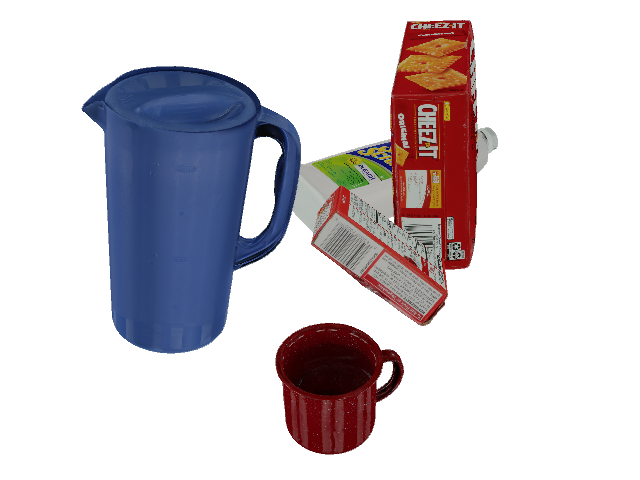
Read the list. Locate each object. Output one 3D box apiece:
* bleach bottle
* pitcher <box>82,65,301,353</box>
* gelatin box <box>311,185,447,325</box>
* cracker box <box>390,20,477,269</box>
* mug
[{"bbox_3d":[0.091,-0.081,1.218,0.250,0.068,0.103,-23,44,-24],"label":"bleach bottle"},{"bbox_3d":[-0.119,-0.022,0.952,0.144,0.243,0.149,-23,42,-40],"label":"pitcher"},{"bbox_3d":[0.038,0.009,0.675,0.089,0.030,0.073,37,15,-7],"label":"gelatin box"},{"bbox_3d":[0.108,-0.094,0.974,0.072,0.164,0.213,0,27,9],"label":"cracker box"},{"bbox_3d":[0.019,0.130,0.946,0.117,0.081,0.093,-17,41,-18],"label":"mug"}]
